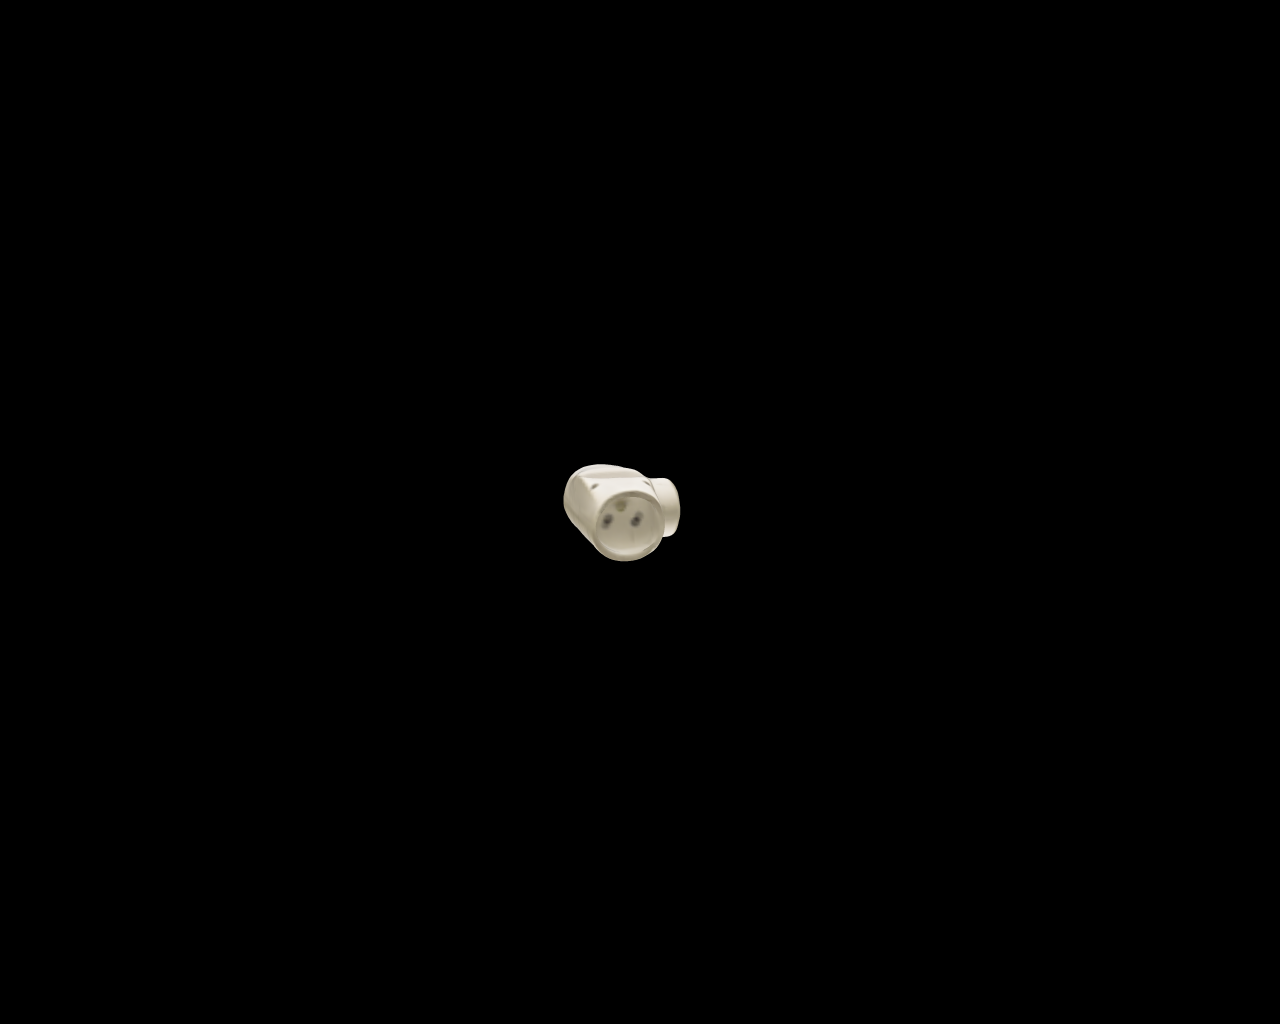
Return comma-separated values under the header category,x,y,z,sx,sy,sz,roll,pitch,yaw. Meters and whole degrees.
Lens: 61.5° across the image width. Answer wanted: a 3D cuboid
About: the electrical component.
category,x,y,z,sx,sy,sz,roll,pitch,yaw
electrical component,0.001,-0.003,0.650,0.079,0.043,0.077,-4,15,-15
